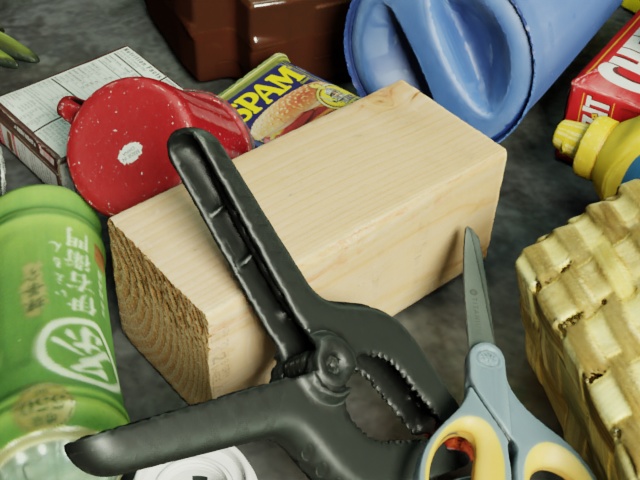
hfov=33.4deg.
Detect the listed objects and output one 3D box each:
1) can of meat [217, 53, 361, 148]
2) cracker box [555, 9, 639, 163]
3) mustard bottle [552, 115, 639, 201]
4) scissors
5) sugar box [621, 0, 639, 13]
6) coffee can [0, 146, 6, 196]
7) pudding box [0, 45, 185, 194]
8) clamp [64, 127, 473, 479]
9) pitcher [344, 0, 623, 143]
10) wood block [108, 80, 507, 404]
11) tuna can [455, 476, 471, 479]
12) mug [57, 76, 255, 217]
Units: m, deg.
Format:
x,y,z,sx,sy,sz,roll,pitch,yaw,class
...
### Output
x,y,z,sx,sy,sz,roll,pitch,yaw,class
-0.020,-0.066,0.695,0.084,0.057,0.102,30,50,23,can of meat
0.292,-0.083,0.712,0.214,0.072,0.164,26,47,24,cracker box
0.227,-0.028,0.632,0.192,0.096,0.058,28,50,25,mustard bottle
0.097,0.073,0.518,0.096,0.016,0.201,21,45,3,scissors
0.318,-0.184,0.806,0.048,0.093,0.176,-27,50,-27,sugar box
-0.265,-0.025,0.607,0.140,0.103,0.102,7,43,5,coffee can
-0.149,-0.081,0.719,0.113,0.039,0.090,-28,50,-31,pudding box
-0.007,0.050,0.491,0.209,0.036,0.164,25,58,-32,clamp
0.132,-0.174,0.739,0.145,0.149,0.242,50,44,-1,pitcher
-0.004,0.001,0.598,0.205,0.090,0.091,-29,51,-29,wood block
0.077,0.150,0.482,0.086,0.034,0.086,1,43,-1,tuna can
-0.104,-0.055,0.627,0.117,0.093,0.081,32,6,15,mug
